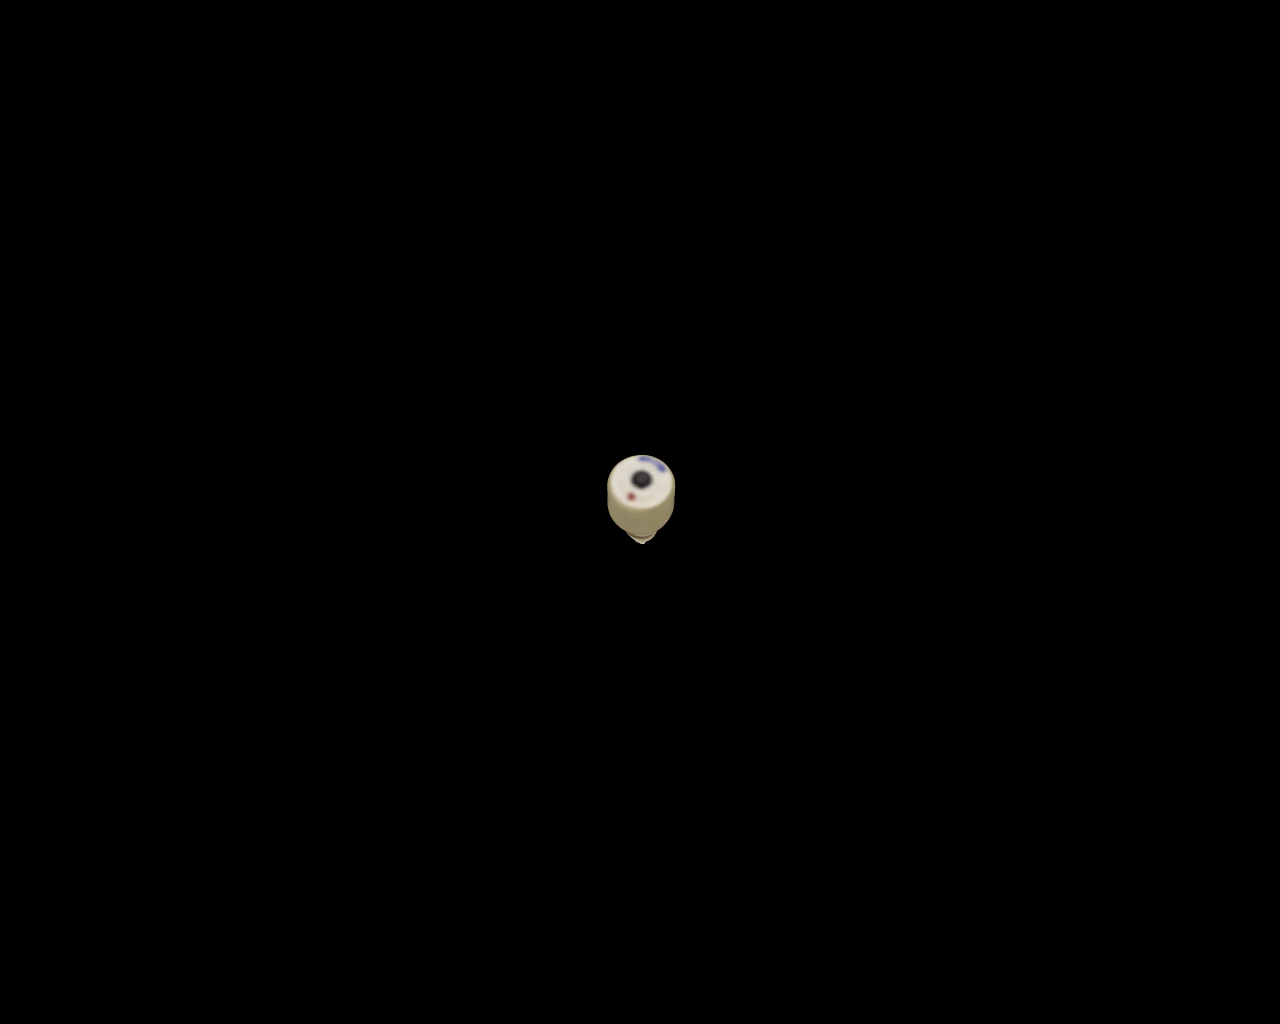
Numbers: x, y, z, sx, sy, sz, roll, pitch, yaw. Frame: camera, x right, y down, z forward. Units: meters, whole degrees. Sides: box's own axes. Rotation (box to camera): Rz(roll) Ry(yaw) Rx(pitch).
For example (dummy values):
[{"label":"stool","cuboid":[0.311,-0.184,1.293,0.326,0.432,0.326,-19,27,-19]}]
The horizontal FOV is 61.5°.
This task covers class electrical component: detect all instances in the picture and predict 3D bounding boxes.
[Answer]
[{"label":"electrical component","cuboid":[0.001,-0.003,0.650,0.040,0.040,0.078,0,-28,0]}]
